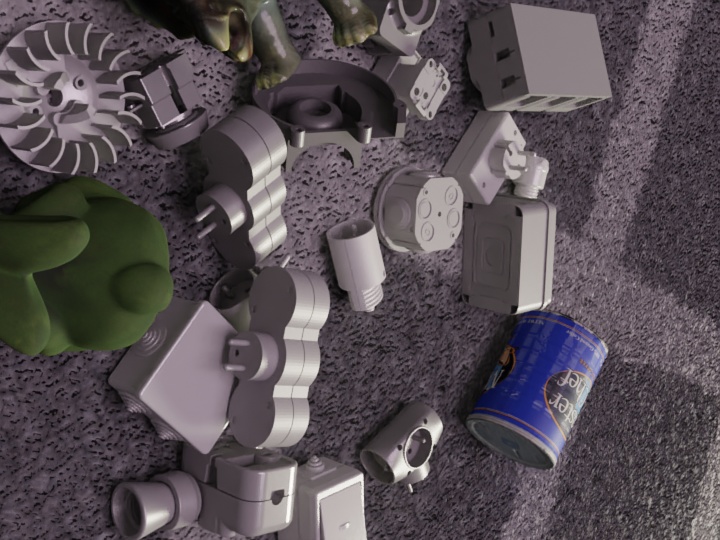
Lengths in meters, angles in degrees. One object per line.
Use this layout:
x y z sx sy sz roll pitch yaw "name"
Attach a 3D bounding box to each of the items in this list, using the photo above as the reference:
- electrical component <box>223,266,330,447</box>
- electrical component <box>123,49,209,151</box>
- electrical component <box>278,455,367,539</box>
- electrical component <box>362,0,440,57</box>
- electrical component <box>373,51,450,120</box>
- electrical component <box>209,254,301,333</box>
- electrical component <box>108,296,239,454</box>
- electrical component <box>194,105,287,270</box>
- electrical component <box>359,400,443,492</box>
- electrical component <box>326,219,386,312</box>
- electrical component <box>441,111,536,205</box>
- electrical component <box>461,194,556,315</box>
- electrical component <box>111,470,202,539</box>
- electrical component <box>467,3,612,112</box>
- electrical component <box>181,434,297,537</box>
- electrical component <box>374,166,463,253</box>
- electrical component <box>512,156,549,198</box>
-0.073 0.065 0.810 0.074 0.052 0.138 9 92 -48 "electrical component"
-0.140 -0.120 0.777 0.066 0.048 0.055 -41 118 -34 "electrical component"
-0.033 0.212 0.955 0.062 0.061 0.096 -15 109 -44 "electrical component"
0.030 -0.234 0.926 0.050 0.056 0.089 25 80 -47 "electrical component"
0.041 -0.160 0.949 0.042 0.064 0.081 45 66 -43 "electrical component"
-0.074 0.024 0.881 0.079 0.043 0.077 -57 133 -21 "electrical component"
-0.133 0.078 0.826 0.099 0.048 0.099 -57 134 -21 "electrical component"
-0.097 -0.051 0.804 0.074 0.052 0.138 -43 154 -33 "electrical component"
0.045 0.180 1.044 0.077 0.044 0.079 -40 125 -34 "electrical component"
0.000 0.000 0.955 0.043 0.043 0.081 -34 122 -37 "electrical component"
0.137 -0.109 1.053 0.083 0.076 0.047 -58 134 -21 "electrical component"
0.151 -0.017 1.089 0.057 0.078 0.113 -10 106 -43 "electrical component"
-0.156 0.180 0.827 0.055 0.045 0.045 -5 102 -47 "electrical component"
0.178 -0.208 1.075 0.150 0.062 0.089 -8 86 -46 "electrical component"
-0.098 0.172 0.850 0.054 0.095 0.059 -1 100 -47 "electrical component"
0.055 -0.055 0.996 0.080 0.051 0.080 -13 108 -45 "electrical component"
0.176 -0.089 1.132 0.035 0.035 0.061 11 93 -48 "electrical component"
